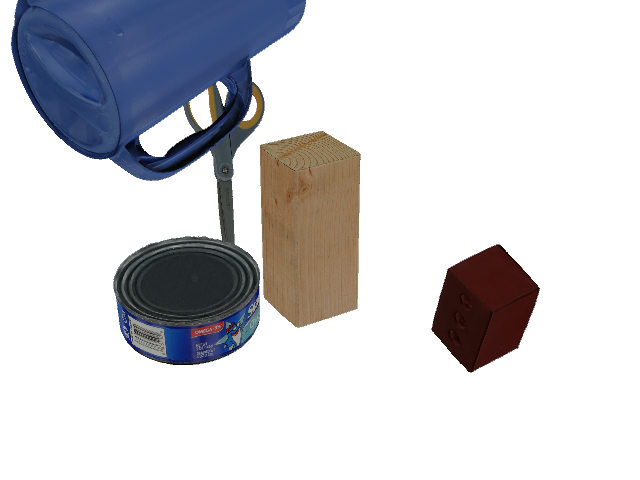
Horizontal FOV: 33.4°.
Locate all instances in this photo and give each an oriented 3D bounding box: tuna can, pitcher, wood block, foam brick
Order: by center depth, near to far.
[{"bbox_3d":[-0.078,0.035,0.634,0.086,0.034,0.086,0,34,0],"label":"tuna can"},{"bbox_3d":[0.128,0.053,0.832,0.051,0.078,0.053,-22,52,-25],"label":"foam brick"},{"bbox_3d":[-0.121,-0.170,0.904,0.145,0.149,0.242,29,50,31],"label":"pitcher"},{"bbox_3d":[-0.013,-0.013,1.278,0.090,0.206,0.090,-16,31,-27],"label":"wood block"}]

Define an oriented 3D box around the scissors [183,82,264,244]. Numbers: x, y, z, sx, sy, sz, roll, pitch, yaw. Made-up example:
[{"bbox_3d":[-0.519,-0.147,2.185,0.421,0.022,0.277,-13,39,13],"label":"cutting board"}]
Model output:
[{"bbox_3d":[-0.086,-0.084,1.119,0.096,0.202,0.016,-18,-3,-22],"label":"scissors"}]
